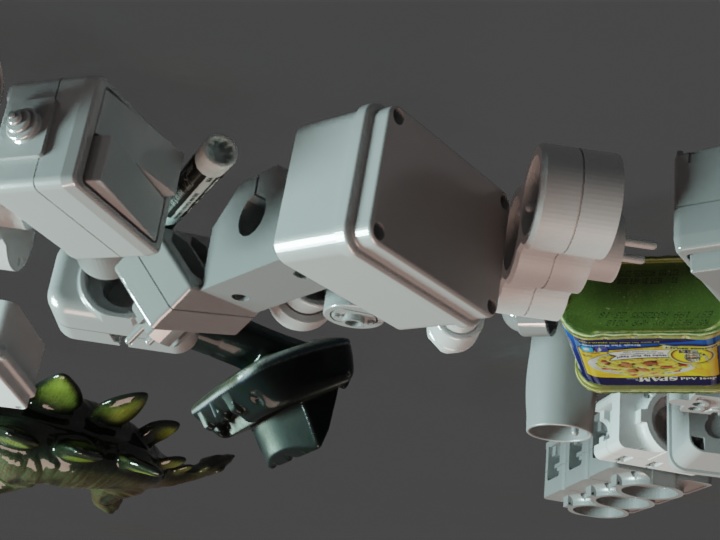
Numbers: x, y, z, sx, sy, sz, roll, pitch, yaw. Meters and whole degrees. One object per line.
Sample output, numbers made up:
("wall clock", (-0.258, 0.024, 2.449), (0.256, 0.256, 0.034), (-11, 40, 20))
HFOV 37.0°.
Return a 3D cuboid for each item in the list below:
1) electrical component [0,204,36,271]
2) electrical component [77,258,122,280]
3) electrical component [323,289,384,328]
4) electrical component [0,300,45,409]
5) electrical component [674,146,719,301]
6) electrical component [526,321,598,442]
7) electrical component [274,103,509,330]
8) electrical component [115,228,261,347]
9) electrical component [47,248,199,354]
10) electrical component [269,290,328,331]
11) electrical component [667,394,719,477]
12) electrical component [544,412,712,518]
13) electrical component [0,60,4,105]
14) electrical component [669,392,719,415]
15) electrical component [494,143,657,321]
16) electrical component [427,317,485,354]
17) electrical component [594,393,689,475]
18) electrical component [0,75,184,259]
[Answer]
("electrical component", (-0.196, -0.042, 0.586), (0.074, 0.052, 0.138), (7, 156, 0))
("electrical component", (-0.151, -0.024, 0.629), (0.040, 0.040, 0.078), (8, 156, -1))
("electrical component", (0.000, 0.000, 0.608), (0.044, 0.065, 0.044), (6, 157, 3))
("electrical component", (-0.307, 0.067, 0.864), (0.078, 0.057, 0.113), (7, 157, 0))
("electrical component", (0.197, -0.015, 0.519), (0.062, 0.061, 0.096), (-9, 151, 34))
("electrical component", (0.135, 0.079, 0.735), (0.043, 0.077, 0.079), (7, 157, 2))
("electrical component", (0.020, -0.023, 0.533), (0.057, 0.078, 0.113), (-8, 152, 39))
("electrical component", (-0.110, 0.020, 0.643), (0.076, 0.047, 0.083), (-43, 157, 18))
("electrical component", (-0.152, 0.016, 0.704), (0.095, 0.053, 0.059), (9, 157, -3))
("electrical component", (-0.032, 0.011, 0.668), (0.045, 0.045, 0.055), (13, 156, -12))
("electrical component", (0.276, 0.106, 0.753), (0.113, 0.078, 0.057), (7, 154, 1))
("electrical component", (0.230, 0.172, 0.941), (0.089, 0.061, 0.150), (11, 156, -9))
("electrical component", (-0.215, -0.094, 0.481), (0.077, 0.044, 0.079), (-1, 156, 18))
("electrical component", (0.233, 0.061, 0.692), (0.066, 0.055, 0.048), (6, 157, 4))
("electrical component", (0.115, -0.014, 0.558), (0.074, 0.052, 0.138), (8, 157, -2))
("electrical component", (0.065, 0.030, 0.698), (0.035, 0.035, 0.061), (9, 154, -5))
("electrical component", (0.238, 0.126, 0.845), (0.089, 0.050, 0.055), (11, 157, -8))
("electrical component", (-0.136, -0.052, 0.532), (0.061, 0.061, 0.096), (-2, 155, 21))
